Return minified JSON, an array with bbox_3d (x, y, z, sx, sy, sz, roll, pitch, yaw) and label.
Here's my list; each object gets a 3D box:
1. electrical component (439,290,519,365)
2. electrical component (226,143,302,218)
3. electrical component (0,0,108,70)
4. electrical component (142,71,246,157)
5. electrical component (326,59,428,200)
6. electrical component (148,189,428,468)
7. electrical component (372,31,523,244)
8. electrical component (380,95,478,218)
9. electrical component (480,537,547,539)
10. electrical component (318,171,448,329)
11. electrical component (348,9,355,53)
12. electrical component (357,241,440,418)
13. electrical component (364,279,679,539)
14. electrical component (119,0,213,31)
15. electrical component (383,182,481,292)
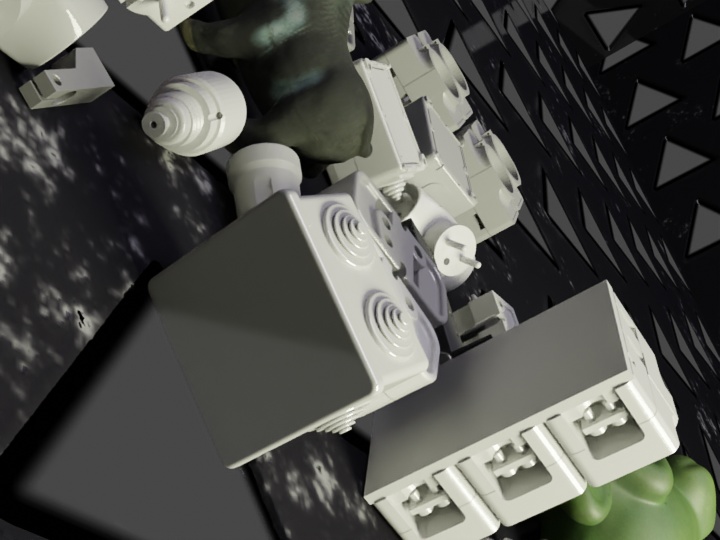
[{"bbox_3d":[0.082,0.051,0.753,0.048,0.055,0.066,36,31,-50],"label":"electrical component"},{"bbox_3d":[-0.049,-0.038,0.572,0.040,0.040,0.046,35,37,-52],"label":"electrical component"},{"bbox_3d":[-0.147,-0.116,0.427,0.077,0.043,0.079,52,22,-25],"label":"electrical component"},{"bbox_3d":[-0.085,-0.076,0.531,0.040,0.040,0.078,60,19,-5],"label":"electrical component"},{"bbox_3d":[0.001,-0.090,0.747,0.096,0.061,0.062,70,19,0],"label":"electrical component"},{"bbox_3d":[-0.030,0.023,0.450,0.048,0.100,0.099,-11,73,-56],"label":"electrical component"},{"bbox_3d":[0.081,-0.123,0.979,0.186,0.060,0.105,59,20,-7],"label":"electrical component"},{"bbox_3d":[0.044,-0.083,0.832,0.061,0.061,0.096,47,24,-35],"label":"electrical component"},{"bbox_3d":[0.075,0.163,0.572,0.048,0.062,0.048,50,22,-29],"label":"electrical component"},{"bbox_3d":[0.000,0.000,0.611,0.095,0.059,0.053,52,22,-25],"label":"electrical component"},{"bbox_3d":[-0.043,-0.174,0.742,0.053,0.059,0.095,49,23,-32],"label":"electrical component"},{"bbox_3d":[-0.009,0.025,0.554,0.095,0.059,0.053,55,20,-17],"label":"electrical component"},{"bbox_3d":[0.084,0.083,0.570,0.061,0.150,0.089,53,21,-20],"label":"electrical component"},{"bbox_3d":[-0.112,-0.161,0.569,0.083,0.047,0.075,39,29,-47],"label":"electrical component"},{"bbox_3d":[0.056,-0.018,0.767,0.077,0.043,0.079,47,-13,-34],"label":"electrical component"}]
